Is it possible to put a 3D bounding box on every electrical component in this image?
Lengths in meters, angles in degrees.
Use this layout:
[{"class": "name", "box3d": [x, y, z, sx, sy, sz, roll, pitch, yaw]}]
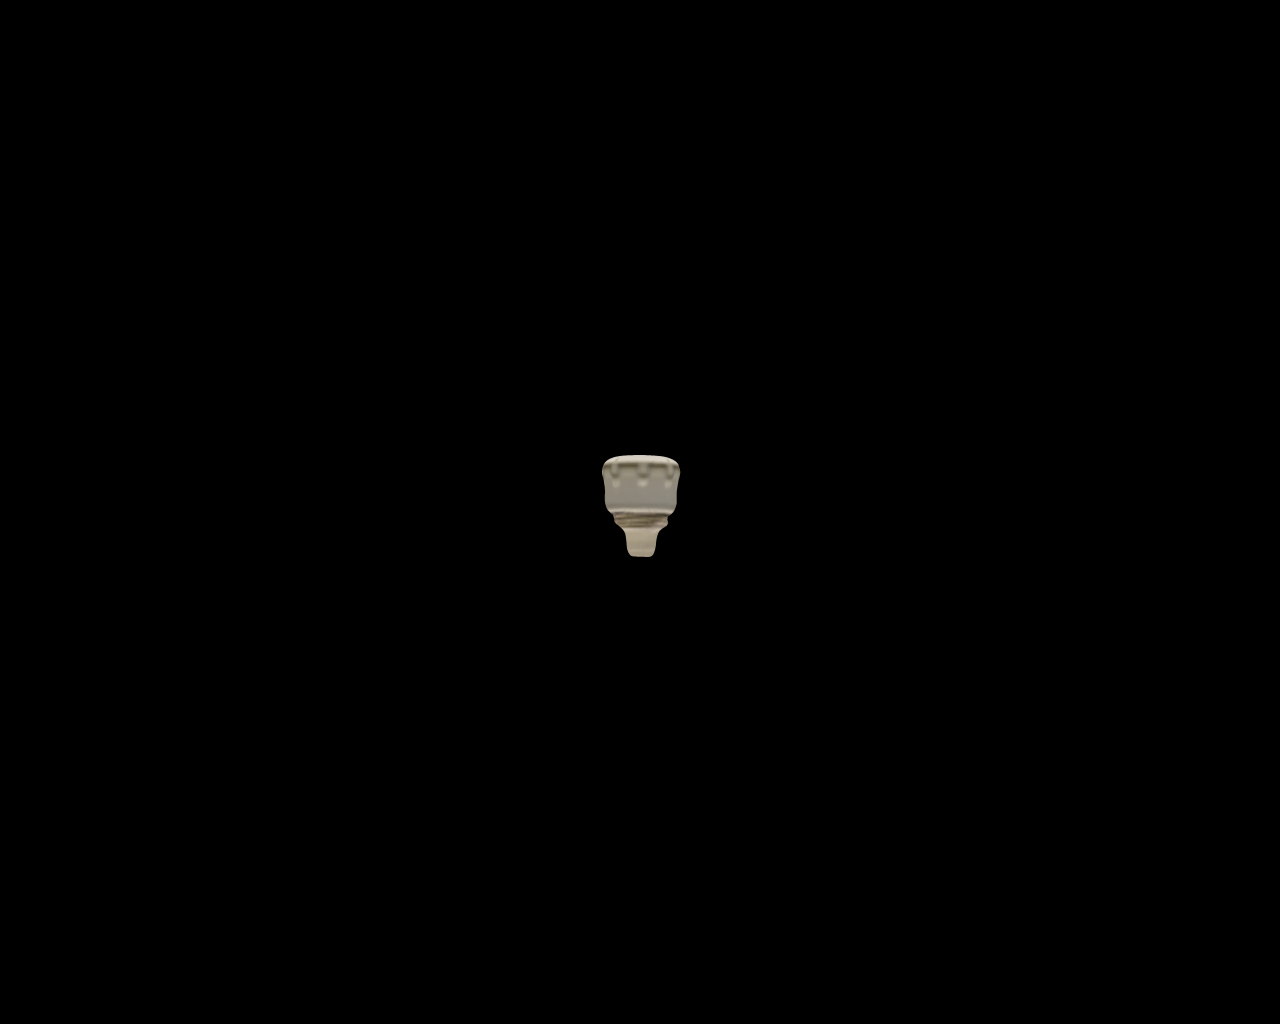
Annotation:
[{"class": "electrical component", "box3d": [0.001, -0.003, 0.650, 0.048, 0.062, 0.048, 0, -2, 0]}]
